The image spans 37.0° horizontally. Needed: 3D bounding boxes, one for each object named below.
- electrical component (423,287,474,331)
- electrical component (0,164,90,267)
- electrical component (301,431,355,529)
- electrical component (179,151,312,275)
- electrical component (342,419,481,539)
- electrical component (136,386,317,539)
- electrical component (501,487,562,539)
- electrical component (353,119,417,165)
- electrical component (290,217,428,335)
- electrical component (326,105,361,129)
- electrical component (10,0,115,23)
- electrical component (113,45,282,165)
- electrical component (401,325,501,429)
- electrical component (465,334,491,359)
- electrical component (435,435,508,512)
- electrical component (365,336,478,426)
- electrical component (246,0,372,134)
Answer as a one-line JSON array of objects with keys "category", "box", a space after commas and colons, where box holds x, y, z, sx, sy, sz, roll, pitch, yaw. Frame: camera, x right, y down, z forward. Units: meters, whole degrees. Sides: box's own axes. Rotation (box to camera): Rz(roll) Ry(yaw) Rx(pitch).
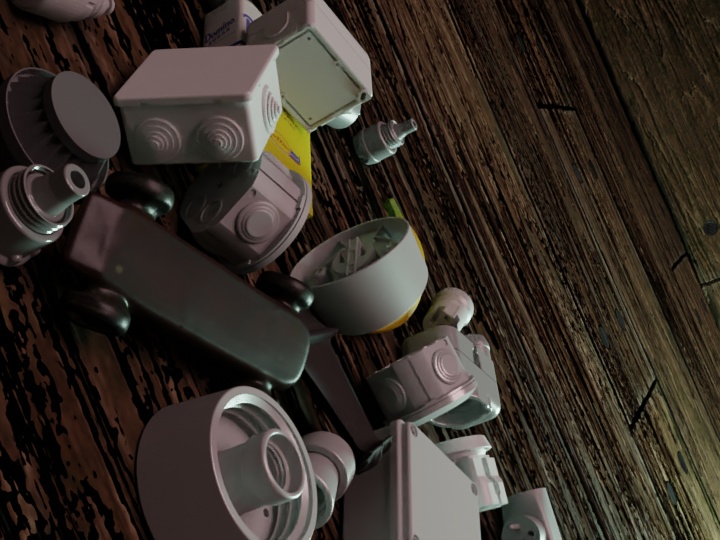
[{"category": "electrical component", "box": [0.082, 0.043, 1.012, 0.040, 0.040, 0.046, 61, 30, -12]}, {"category": "electrical component", "box": [-0.164, -0.033, 0.538, 0.048, 0.062, 0.048, 46, 30, -38]}, {"category": "electrical component", "box": [-0.030, 0.133, 0.685, 0.045, 0.045, 0.055, 62, 23, -9]}, {"category": "electrical component", "box": [-0.076, -0.042, 0.711, 0.051, 0.080, 0.080, 41, 34, -35]}, {"category": "electrical component", "box": [0.038, 0.182, 0.768, 0.108, 0.056, 0.108, 47, 30, -36]}, {"category": "electrical component", "box": [-0.066, 0.117, 0.604, 0.108, 0.060, 0.108, 46, 31, -38]}, {"category": "electrical component", "box": [0.152, 0.239, 0.970, 0.079, 0.043, 0.077, 19, 52, -59]}, {"category": "electrical component", "box": [0.026, -0.126, 1.022, 0.035, 0.061, 0.035, 45, 32, -38]}, {"category": "electrical component", "box": [0.000, 0.000, 0.810, 0.064, 0.099, 0.099, 58, 24, -33]}, {"category": "electrical component", "box": [-0.031, -0.153, 0.954, 0.078, 0.040, 0.040, 19, 51, -58]}, {"category": "electrical component", "box": [-0.180, -0.171, 0.659, 0.078, 0.040, 0.040, 4, 65, -64]}, {"category": "electrical component", "box": [-0.101, -0.107, 0.696, 0.099, 0.100, 0.048, -76, 163, -58]}, {"category": "electrical component", "box": [0.080, 0.098, 0.938, 0.095, 0.054, 0.059, 41, 34, -44]}, {"category": "electrical component", "box": [0.110, 0.094, 1.028, 0.035, 0.035, 0.061, 34, 42, -51]}, {"category": "electrical component", "box": [0.083, 0.168, 0.876, 0.078, 0.058, 0.057, 18, 55, -60]}, {"category": "electrical component", "box": [0.048, 0.091, 0.847, 0.051, 0.080, 0.080, 62, 23, 4]}, {"category": "electrical component", "box": [-0.034, -0.155, 0.810, 0.096, 0.062, 0.061, 45, 29, -38]}]
